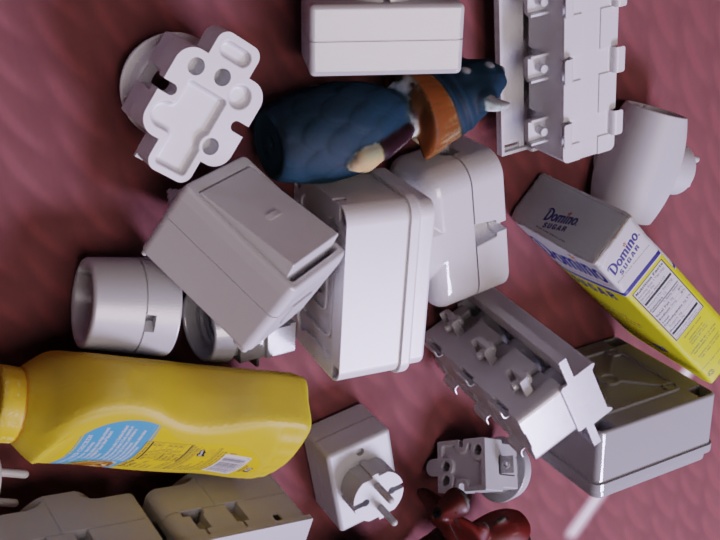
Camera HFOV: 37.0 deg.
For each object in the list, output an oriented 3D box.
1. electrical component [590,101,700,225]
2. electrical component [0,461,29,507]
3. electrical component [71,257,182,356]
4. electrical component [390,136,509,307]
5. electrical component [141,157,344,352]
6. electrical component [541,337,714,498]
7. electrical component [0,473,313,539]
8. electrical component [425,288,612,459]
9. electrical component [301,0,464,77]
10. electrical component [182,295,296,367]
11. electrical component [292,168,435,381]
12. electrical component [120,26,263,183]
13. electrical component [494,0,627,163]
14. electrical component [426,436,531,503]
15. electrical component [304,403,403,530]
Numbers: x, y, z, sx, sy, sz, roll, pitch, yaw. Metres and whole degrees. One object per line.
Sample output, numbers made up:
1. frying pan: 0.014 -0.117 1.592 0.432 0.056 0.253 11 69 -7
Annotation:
1. electrical component: 0.207 -0.073 0.754 0.079 0.044 0.077 4 110 -33
2. electrical component: -0.222 0.116 0.586 0.079 0.043 0.077 14 104 -36
3. electrical component: -0.129 0.019 0.589 0.047 0.055 0.055 4 110 -29
4. electrical component: 0.053 -0.029 0.676 0.059 0.054 0.095 -21 121 -22
5. electrical component: -0.065 -0.017 0.579 0.061 0.096 0.062 -50 174 34
6. electrical component: 0.179 0.103 0.781 0.109 0.109 0.056 -13 116 -25
7. electrical component: -0.133 0.187 0.644 0.186 0.060 0.105 -2 120 -39
8. electrical component: 0.098 0.065 0.705 0.063 0.121 0.078 -35 126 -9
9. electrical component: 0.011 -0.148 0.583 0.083 0.047 0.075 -3 115 -8
10. electrical component: -0.071 0.028 0.634 0.055 0.048 0.066 -13 119 -34
11. electrical component: 0.000 0.000 0.643 0.057 0.078 0.113 -8 116 -25
12. electrical component: -0.091 -0.091 0.558 0.058 0.057 0.078 27 96 -37
13. electrical component: 0.125 -0.133 0.665 0.079 0.063 0.121 -18 120 -23
14. electrical component: 0.091 0.144 0.781 0.055 0.066 0.048 15 68 -43
15. electrical component: 0.003 0.140 0.711 0.047 0.077 0.065 -21 122 -21
